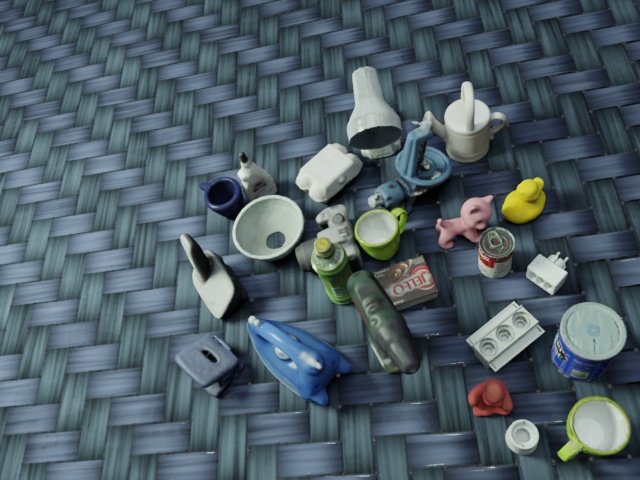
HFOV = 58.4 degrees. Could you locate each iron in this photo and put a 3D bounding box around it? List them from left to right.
[{"bbox_3d":[-0.071,0.211,1.136,0.257,0.142,0.119,29,72,26],"label":"iron"}]

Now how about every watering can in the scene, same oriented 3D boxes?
[{"bbox_3d":[0.319,-0.264,1.271,0.173,0.194,0.100,-22,59,1],"label":"watering can"}]

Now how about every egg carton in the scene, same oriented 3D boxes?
[{"bbox_3d":[0.023,-0.158,1.359,0.150,0.069,0.107,-43,61,-11],"label":"egg carton"}]

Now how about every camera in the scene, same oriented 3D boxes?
[{"bbox_3d":[0.012,0.004,1.254,0.136,0.101,0.143,-19,59,3],"label":"camera"}]

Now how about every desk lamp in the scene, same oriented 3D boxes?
[{"bbox_3d":[0.122,-0.276,1.315,0.118,0.214,0.203,-11,60,8],"label":"desk lamp"}]

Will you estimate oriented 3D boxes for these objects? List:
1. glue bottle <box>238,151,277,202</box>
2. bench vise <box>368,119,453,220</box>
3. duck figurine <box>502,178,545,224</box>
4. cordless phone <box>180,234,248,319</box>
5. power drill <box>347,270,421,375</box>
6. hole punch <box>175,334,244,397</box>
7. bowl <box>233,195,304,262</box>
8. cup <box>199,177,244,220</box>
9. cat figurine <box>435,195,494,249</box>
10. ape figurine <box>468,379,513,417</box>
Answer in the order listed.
[{"bbox_3d":[-0.157,-0.151,1.339,0.078,0.173,0.037,-36,59,-7],"label":"glue bottle"},{"bbox_3d":[0.198,-0.143,1.219,0.121,0.220,0.207,31,73,27],"label":"bench vise"},{"bbox_3d":[0.433,-0.090,1.210,0.104,0.086,0.077,-39,60,-8],"label":"duck figurine"},{"bbox_3d":[-0.241,0.074,1.228,0.094,0.185,0.147,-38,60,-8],"label":"cordless phone"},{"bbox_3d":[0.128,0.173,1.069,0.075,0.209,0.229,-29,59,-3],"label":"power drill"},{"bbox_3d":[-0.228,0.251,1.183,0.108,0.091,0.101,34,74,27],"label":"hole punch"},{"bbox_3d":[-0.109,-0.015,1.310,0.167,0.075,0.167,-6,61,11],"label":"bowl"},{"bbox_3d":[-0.230,-0.094,1.371,0.117,0.095,0.092,22,69,24],"label":"cup"},{"bbox_3d":[0.305,-0.045,1.198,0.127,0.118,0.067,-15,59,6],"label":"cat figurine"},{"bbox_3d":[0.311,0.282,1.032,0.077,0.092,0.076,28,72,26],"label":"ape figurine"}]
